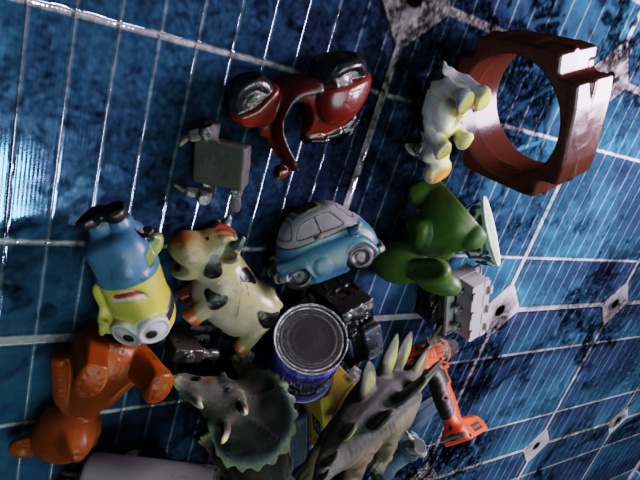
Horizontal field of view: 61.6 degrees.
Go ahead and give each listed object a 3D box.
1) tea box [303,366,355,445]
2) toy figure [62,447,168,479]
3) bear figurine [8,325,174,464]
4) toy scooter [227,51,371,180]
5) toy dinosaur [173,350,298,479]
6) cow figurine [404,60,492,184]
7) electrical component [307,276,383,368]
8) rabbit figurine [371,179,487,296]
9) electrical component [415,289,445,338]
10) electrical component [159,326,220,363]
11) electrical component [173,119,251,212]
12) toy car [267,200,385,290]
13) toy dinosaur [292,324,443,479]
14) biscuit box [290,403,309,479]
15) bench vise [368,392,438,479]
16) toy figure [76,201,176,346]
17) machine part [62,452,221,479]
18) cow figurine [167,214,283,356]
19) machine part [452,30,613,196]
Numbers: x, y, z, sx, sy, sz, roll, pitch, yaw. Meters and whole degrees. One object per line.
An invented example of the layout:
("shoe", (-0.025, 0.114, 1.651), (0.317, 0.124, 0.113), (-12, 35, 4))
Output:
("tea box", (0.010, 0.282, 0.909), (0.068, 0.098, 0.169), (-20, 125, -24))
("toy figure", (-0.294, 0.341, 0.764), (0.154, 0.064, 0.058), (-10, 159, -24))
("bear figurine", (-0.282, 0.205, 0.646), (0.120, 0.132, 0.195), (26, 95, -40))
("toy scooter", (-0.019, -0.146, 0.648), (0.184, 0.075, 0.135), (-20, 126, -20))
("toy dinosaur", (-0.098, 0.309, 0.789), (0.131, 0.192, 0.404), (-23, 126, -19))
("cow figurine", (0.166, -0.162, 0.764), (0.068, 0.098, 0.167), (-20, 145, -31))
("electrical component", (0.040, 0.121, 0.808), (0.058, 0.134, 0.114), (-27, 130, -21))
("rabbit figurine", (0.166, 0.016, 0.839), (0.170, 0.159, 0.121), (-39, 143, 12))
("electrical component", (0.218, 0.120, 0.987), (0.075, 0.048, 0.119), (-23, 128, -21))
("electrical component", (-0.184, 0.139, 0.713), (0.094, 0.063, 0.021), (13, 108, -38))
("electrical component", (-0.123, -0.085, 0.620), (0.078, 0.045, 0.102), (19, 117, 6))
("toy car", (-0.002, -0.002, 0.739), (0.162, 0.109, 0.102), (-19, 104, -11))
("toy dinosaur", (0.093, 0.233, 0.764), (0.198, 0.105, 0.471), (-61, 165, 18))
("biscuit box", (-0.056, 0.361, 0.936), (0.063, 0.059, 0.202), (-16, 125, -26))
("bench vise", (0.157, 0.349, 1.004), (0.240, 0.129, 0.223), (-26, 163, -33))
("toy figure", (-0.216, 0.040, 0.621), (0.089, 0.082, 0.179), (-57, 142, -56))
("machine part", (-0.219, 0.323, 0.697), (0.243, 0.079, 0.079), (5, 118, 1))
("cow figurine", (-0.120, 0.055, 0.694), (0.127, 0.086, 0.194), (-42, 130, 2))
("machine part", (0.285, -0.180, 0.749), (0.087, 0.201, 0.201), (-19, 126, -27))
